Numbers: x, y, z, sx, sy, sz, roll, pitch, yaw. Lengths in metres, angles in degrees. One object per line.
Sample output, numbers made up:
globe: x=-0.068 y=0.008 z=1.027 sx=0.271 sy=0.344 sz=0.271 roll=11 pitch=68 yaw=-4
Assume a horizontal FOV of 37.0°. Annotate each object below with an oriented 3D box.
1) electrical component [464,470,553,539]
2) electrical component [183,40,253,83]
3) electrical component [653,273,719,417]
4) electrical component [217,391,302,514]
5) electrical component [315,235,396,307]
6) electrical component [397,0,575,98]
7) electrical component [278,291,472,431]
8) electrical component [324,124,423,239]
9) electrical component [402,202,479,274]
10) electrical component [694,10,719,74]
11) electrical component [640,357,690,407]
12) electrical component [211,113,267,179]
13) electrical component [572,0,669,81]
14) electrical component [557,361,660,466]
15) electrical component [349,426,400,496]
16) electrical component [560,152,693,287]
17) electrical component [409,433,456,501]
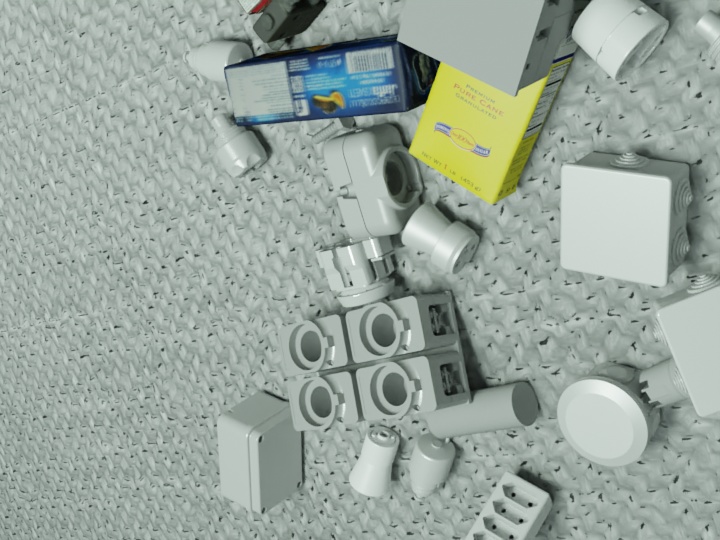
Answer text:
electrical component: x=0.142 y=0.245 z=1.016 sx=0.047 sy=0.083 sz=0.075 roll=26 pitch=163 yaw=26
electrical component: x=-0.139 y=-0.202 z=1.039 sx=0.078 sy=0.040 sz=0.040 roll=14 pitch=118 yaw=33
electrical component: x=0.277 y=0.050 z=0.806 sx=0.100 sy=0.048 sz=0.099 roll=-23 pitch=96 yaw=11
electrical component: x=-0.108 y=0.201 z=1.181 sx=0.057 sy=0.078 sz=0.113 roll=19 pitch=121 yaw=34
electrical component: x=0.000 y=0.000 z=1.015 sx=0.078 sy=0.058 sz=0.057 roll=-11 pitch=101 yaw=40
electrical component: x=0.105 y=-0.233 z=0.758 sx=0.105 sy=0.060 sz=0.186 roll=31 pitch=128 yaw=24
electrical component: x=0.006 y=0.091 z=1.029 sx=0.186 sy=0.060 sz=0.105 roll=-16 pitch=82 yaw=42
electrical component: x=0.015 y=-0.080 z=0.967 sx=0.059 sy=0.054 sz=0.095 roll=-6 pitch=107 yaw=40
electrical component: x=0.072 y=-0.028 z=0.954 sx=0.055 sy=0.045 sz=0.045 roll=35 pitch=128 yaw=20
electrical component: x=0.262 y=-0.155 z=0.746 sx=0.062 sy=0.043 sz=0.043 roll=44 pitch=131 yaw=15
electrical component: x=0.256 y=0.089 z=0.870 sx=0.046 sy=0.040 sz=0.040 roll=-33 pitch=88 yaw=48
electrical component: x=-0.124 y=-0.125 z=1.062 sx=0.043 sy=0.043 sz=0.062 roll=-36 pitch=86 yaw=42
electrical component: x=0.189 y=-0.174 z=0.787 sx=0.047 sy=0.055 sz=0.055 roll=46 pitch=131 yaw=16
electrical component: x=0.213 y=0.120 z=0.910 sx=0.080 sy=0.051 sz=0.080 roll=17 pitch=120 yaw=31
electrical component: x=0.017 y=0.194 z=1.106 sx=0.044 sy=0.044 sz=0.065 roll=29 pitch=121 yaw=24
electrical component: x=0.207 y=-0.042 z=0.838 sx=0.100 sy=0.048 sz=0.099 roll=12 pitch=118 yaw=34
electrical component: x=0.068 y=0.198 z=1.067 sx=0.040 sy=0.040 sz=0.078 roll=30 pitch=126 yaw=24
